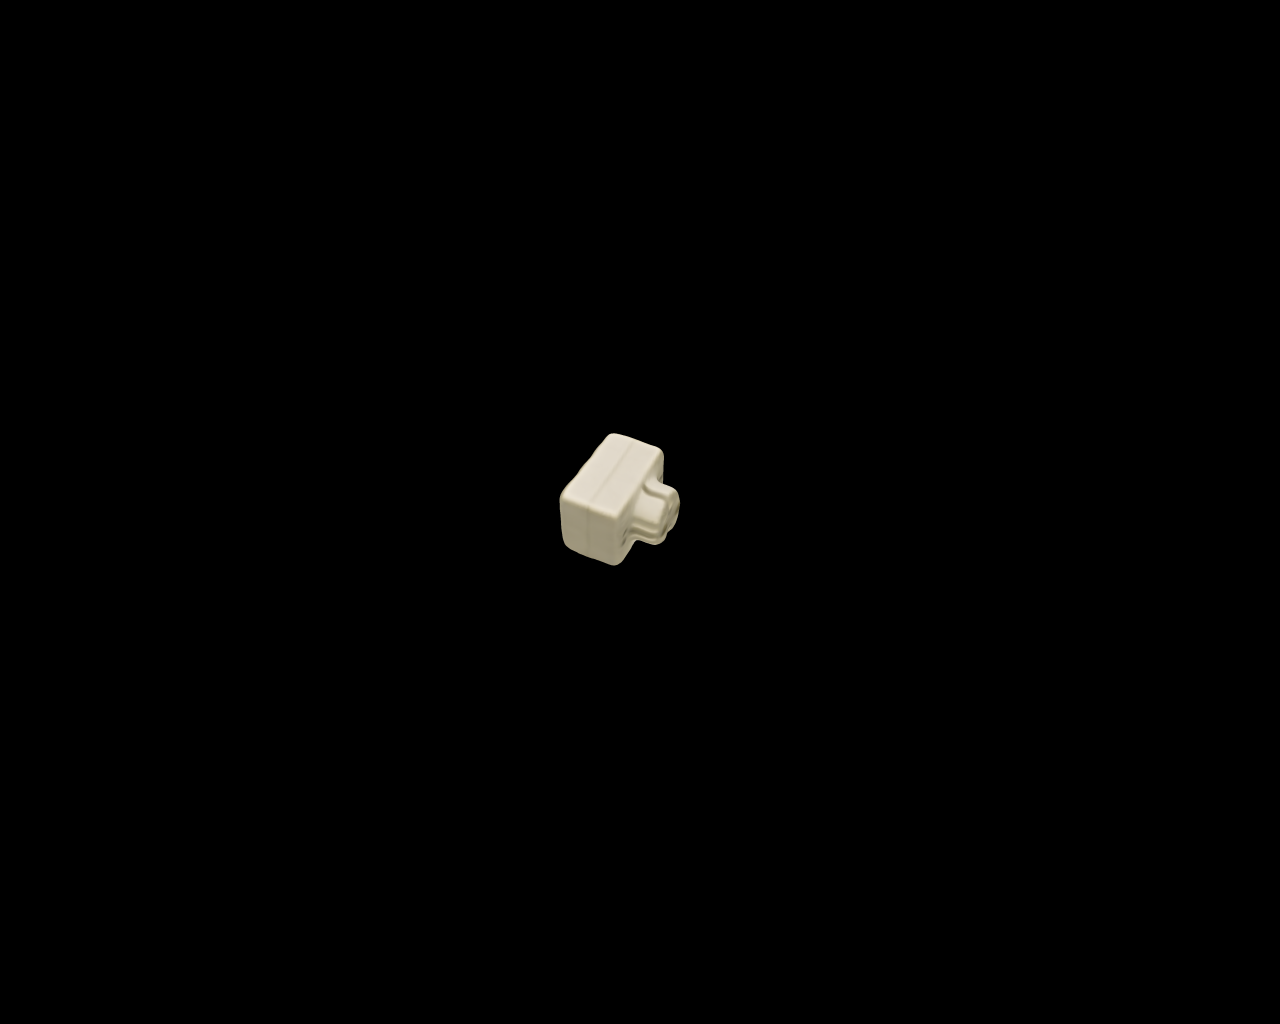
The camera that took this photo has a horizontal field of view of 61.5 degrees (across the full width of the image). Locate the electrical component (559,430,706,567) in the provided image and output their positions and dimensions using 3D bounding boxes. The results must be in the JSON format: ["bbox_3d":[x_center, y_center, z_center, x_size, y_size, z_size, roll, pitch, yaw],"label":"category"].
[{"bbox_3d":[0.001,-0.003,0.650,0.077,0.047,0.066,20,50,17],"label":"electrical component"}]
